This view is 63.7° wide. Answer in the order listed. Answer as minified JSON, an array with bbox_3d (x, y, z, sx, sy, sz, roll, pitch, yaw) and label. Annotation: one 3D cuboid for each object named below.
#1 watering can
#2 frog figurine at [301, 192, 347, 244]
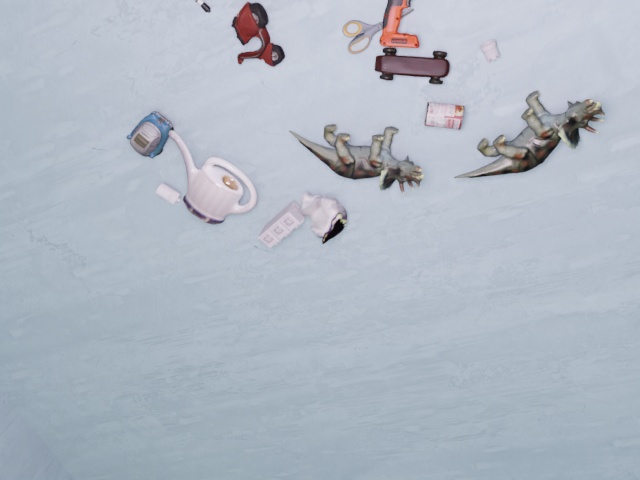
[{"bbox_3d":[-0.370,-0.185,1.658,0.346,0.106,0.220,35,119,-8],"label":"watering can"},{"bbox_3d":[0.005,-0.083,1.657,0.161,0.124,0.134,44,134,28],"label":"frog figurine"}]
